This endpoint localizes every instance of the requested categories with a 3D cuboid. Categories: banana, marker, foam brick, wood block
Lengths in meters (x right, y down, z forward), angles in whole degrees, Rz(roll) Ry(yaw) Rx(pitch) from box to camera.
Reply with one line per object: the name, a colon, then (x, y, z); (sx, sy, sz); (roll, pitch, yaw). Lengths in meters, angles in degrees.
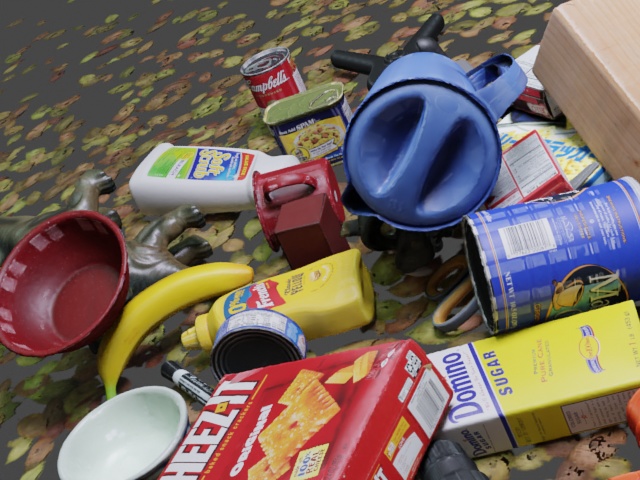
banana: (-0.158, 0.078, 1.077); (0.198, 0.069, 0.037); (-43, 0, -5)
marker: (-0.119, 0.141, 1.017); (0.020, 0.020, 0.121); (-39, 33, -21)
foam brick: (-0.007, 0.001, 1.092); (0.051, 0.078, 0.053); (-12, 33, 19)
wood block: (0.286, -0.117, 0.936); (0.090, 0.090, 0.206); (-21, 62, -16)

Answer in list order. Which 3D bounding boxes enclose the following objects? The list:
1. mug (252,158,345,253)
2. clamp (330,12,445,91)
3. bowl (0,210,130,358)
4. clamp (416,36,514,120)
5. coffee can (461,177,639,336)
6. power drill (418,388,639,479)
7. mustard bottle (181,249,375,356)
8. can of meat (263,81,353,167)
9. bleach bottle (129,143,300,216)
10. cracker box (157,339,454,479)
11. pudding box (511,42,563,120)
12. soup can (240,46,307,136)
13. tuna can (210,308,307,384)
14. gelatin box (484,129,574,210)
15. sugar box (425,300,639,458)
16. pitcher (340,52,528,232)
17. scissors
mug: (-0.024, -0.045, 1.146); (0.081, 0.117, 0.093); (-14, 67, 9)
clamp: (0.111, -0.234, 1.402); (0.164, 0.036, 0.210); (-25, 33, 0)
bowl: (-0.248, 0.052, 1.068); (0.162, 0.055, 0.162); (-13, 57, 21)
clamp: (0.146, -0.132, 1.145); (0.120, 0.171, 0.039); (-51, 13, 39)
coffee can: (0.197, 0.013, 0.876); (0.140, 0.103, 0.103); (-13, 31, 1)
power drill: (0.169, 0.169, 0.731); (0.187, 0.057, 0.184); (-28, 31, 0)
mustard bottle: (-0.044, 0.071, 1.032); (0.192, 0.058, 0.096); (-19, 30, 12)
can of meat: (-0.005, -0.132, 1.286); (0.102, 0.084, 0.057); (-17, 31, 15)
bleach bottle: (-0.109, -0.076, 1.301); (0.251, 0.068, 0.102); (0, 39, 33)
cracker box: (-0.023, 0.165, 0.818); (0.214, 0.072, 0.164); (-16, 29, 41)
pudding box: (0.244, -0.171, 1.077); (0.113, 0.039, 0.090); (-36, 31, -12)
soup can: (-0.053, -0.191, 1.393); (0.068, 0.102, 0.068); (-19, 31, 12)
tuna can: (-0.055, 0.104, 0.963); (0.086, 0.086, 0.033); (-16, 30, 16)
gelatin box: (0.182, -0.050, 0.956); (0.073, 0.030, 0.089); (-37, 30, 17)
sugar box: (0.167, 0.110, 0.828); (0.176, 0.048, 0.093); (-15, 33, 15)
pitcher: (0.104, -0.111, 0.992); (0.149, 0.145, 0.242); (6, 19, 4)
scissors: (0.164, 0.000, 0.970); (0.201, 0.016, 0.096); (-50, 24, -4)
